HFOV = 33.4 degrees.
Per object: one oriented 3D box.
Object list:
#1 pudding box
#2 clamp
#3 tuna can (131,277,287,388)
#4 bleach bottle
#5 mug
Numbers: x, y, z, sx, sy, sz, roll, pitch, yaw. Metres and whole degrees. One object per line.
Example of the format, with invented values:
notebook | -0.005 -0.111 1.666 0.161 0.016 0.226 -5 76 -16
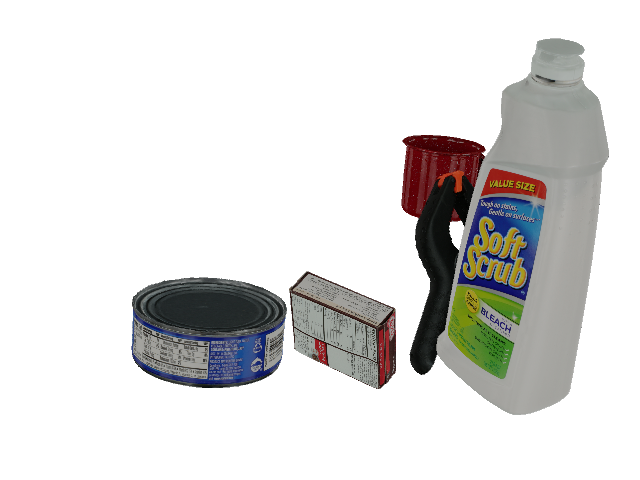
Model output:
pudding box | 0.023 0.092 1.100 0.114 0.090 0.039 21 44 27
clamp | 0.113 0.030 0.901 0.120 0.171 0.039 -16 -1 -32
tuna can | -0.062 0.050 0.596 0.086 0.034 0.086 5 17 -2
bleach bottle | 0.134 -0.011 0.701 0.068 0.251 0.103 -16 36 -27
mug | 0.145 -0.072 1.218 0.117 0.081 0.093 -10 22 -38
